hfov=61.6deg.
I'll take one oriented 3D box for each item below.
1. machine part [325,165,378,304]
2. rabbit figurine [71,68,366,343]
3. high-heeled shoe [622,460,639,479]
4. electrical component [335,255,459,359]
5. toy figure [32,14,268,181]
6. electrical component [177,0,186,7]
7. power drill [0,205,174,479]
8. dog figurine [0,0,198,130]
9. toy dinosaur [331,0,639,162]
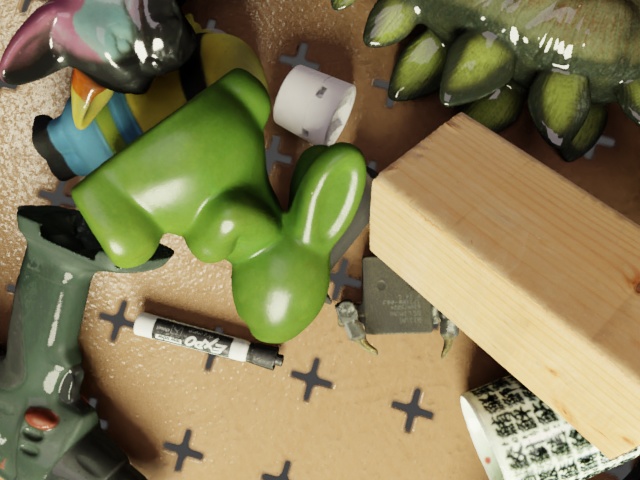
[{"bbox_3d":[-0.001,-0.001,0.424,0.084,0.039,0.139,39,90,14],"label":"machine part"},{"bbox_3d":[-0.047,-0.015,0.367,0.159,0.121,0.170,-37,109,-5],"label":"rabbit figurine"},{"bbox_3d":[0.220,0.168,0.376,0.249,0.086,0.145,-4,81,-2],"label":"high-heeled shoe"},{"bbox_3d":[0.063,0.048,0.411,0.102,0.045,0.078,4,86,3],"label":"electrical component"},{"bbox_3d":[-0.127,-0.096,0.415,0.180,0.082,0.089,-25,62,-2],"label":"toy figure"},{"bbox_3d":[-0.154,-0.248,0.446,0.115,0.058,0.134,37,88,3],"label":"electrical component"},{"bbox_3d":[-0.180,0.090,0.398,0.232,0.086,0.207,24,104,9],"label":"power drill"},{"bbox_3d":[-0.155,-0.189,0.348,0.192,0.108,0.219,17,81,9],"label":"dog figurine"},{"bbox_3d":[0.145,-0.175,0.401,0.472,0.105,0.198,22,89,9],"label":"toy dinosaur"}]
